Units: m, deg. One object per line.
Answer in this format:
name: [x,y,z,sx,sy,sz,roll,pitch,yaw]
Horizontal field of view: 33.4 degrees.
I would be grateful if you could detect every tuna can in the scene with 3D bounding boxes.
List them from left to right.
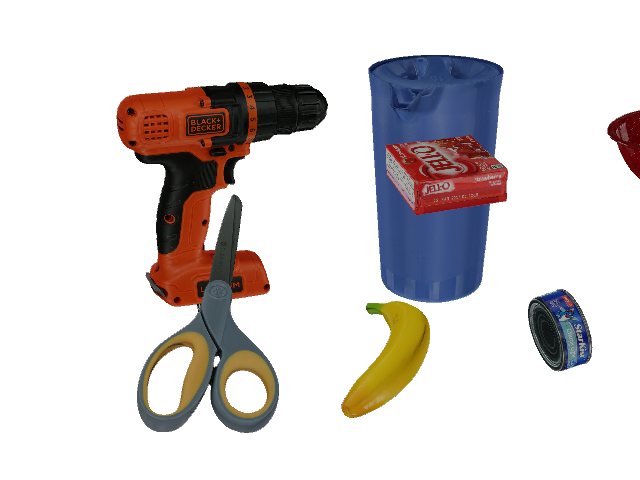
tuna can: [0.259,0.098,1.162,0.033,0.086,0.086,-17,3,-10]

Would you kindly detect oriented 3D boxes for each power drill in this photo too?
power drill: [-0.082,-0.044,0.922,0.184,0.188,0.057,-7,21,-22]

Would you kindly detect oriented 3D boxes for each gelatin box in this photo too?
gelatin box: [0.097,-0.053,0.831,0.073,0.030,0.089,-8,24,-9]

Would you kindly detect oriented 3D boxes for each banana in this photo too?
banana: [0.067,0.104,0.989,0.070,0.037,0.197,-23,17,18]

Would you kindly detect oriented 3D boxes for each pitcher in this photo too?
pitcher: [0.122,-0.068,1.107,0.149,0.243,0.145,-8,23,-15]

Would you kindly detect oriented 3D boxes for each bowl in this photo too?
bowl: [0.344,-0.078,0.972,0.162,0.055,0.162,-5,22,2]

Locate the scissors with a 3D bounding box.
scissors: [-0.053,0.049,0.707,0.096,0.201,0.016,20,-42,7]

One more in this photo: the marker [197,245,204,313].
marker: [-0.135,0.049,1.210,0.020,0.121,0.020,-4,30,2]
